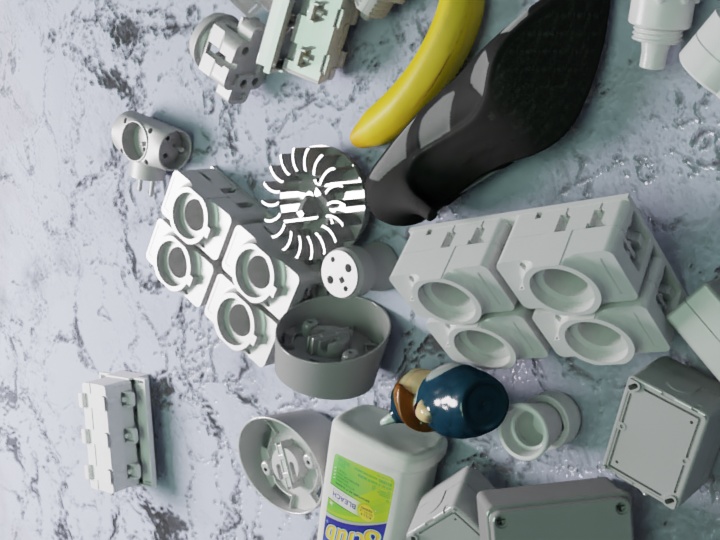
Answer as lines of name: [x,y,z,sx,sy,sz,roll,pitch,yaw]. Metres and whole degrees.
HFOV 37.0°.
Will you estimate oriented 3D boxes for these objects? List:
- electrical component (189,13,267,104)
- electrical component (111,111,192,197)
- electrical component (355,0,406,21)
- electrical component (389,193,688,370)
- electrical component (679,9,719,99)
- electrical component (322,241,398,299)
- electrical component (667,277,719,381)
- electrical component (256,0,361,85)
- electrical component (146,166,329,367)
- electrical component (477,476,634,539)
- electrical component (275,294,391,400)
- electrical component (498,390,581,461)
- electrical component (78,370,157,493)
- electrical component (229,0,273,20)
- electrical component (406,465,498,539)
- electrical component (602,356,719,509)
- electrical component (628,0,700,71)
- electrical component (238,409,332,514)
electrical component: [-0.121,-0.203,0.998,0.057,0.058,0.078,39,120,26]
electrical component: [-0.216,-0.115,1.101,0.077,0.044,0.079,24,113,35]
electrical component: [0.024,-0.239,0.879,0.043,0.043,0.081,51,125,22]
electrical component: [0.126,0.015,0.788,0.186,0.060,0.105,-7,133,41]
electrical component: [0.276,-0.121,0.680,0.138,0.052,0.073,51,125,22]
electrical component: [0.000,0.000,0.930,0.045,0.055,0.045,8,102,39]
electrical component: [0.261,0.030,0.721,0.065,0.047,0.076,54,126,20]
electrical component: [-0.037,-0.225,0.917,0.063,0.079,0.121,24,114,12]
electrical component: [-0.121,-0.005,1.028,0.186,0.060,0.105,39,120,29]
electrical component: [0.148,0.218,0.806,0.109,0.056,0.108,-6,95,-4]
electrical component: [-0.026,0.067,0.939,0.099,0.099,0.064,28,120,34]
electrical component: [0.140,0.119,0.832,0.045,0.055,0.045,8,102,39]
electrical component: [-0.265,0.177,1.178,0.079,0.063,0.121,3,99,40]
electrical component: [-0.088,-0.270,0.954,0.081,0.042,0.063,-43,49,8]
electrical component: [0.097,0.214,0.874,0.096,0.061,0.062,43,127,-8]
electrical component: [0.220,0.118,0.766,0.062,0.061,0.096,29,123,33]
electrical component: [0.206,-0.169,0.738,0.048,0.048,0.062,21,117,36]
electrical component: [-0.062,0.178,1.006,0.099,0.064,0.099,8,102,39]
